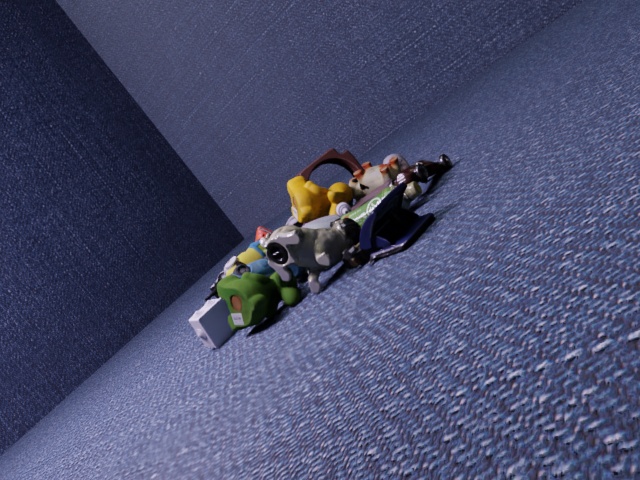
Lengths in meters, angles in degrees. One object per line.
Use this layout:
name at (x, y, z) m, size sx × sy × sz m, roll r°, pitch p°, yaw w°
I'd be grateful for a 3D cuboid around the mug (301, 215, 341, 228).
mug at (-0.003, -0.004, 1.306) m, size 0.107 × 0.081 × 0.109 m, roll -12°, pitch -44°, yaw -34°

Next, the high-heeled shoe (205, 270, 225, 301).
high-heeled shoe at (-0.244, 0.127, 1.543) m, size 0.145 × 0.086 × 0.248 m, roll -40°, pitch -9°, yaw 4°

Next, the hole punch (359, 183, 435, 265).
hole punch at (0.127, -0.031, 0.984) m, size 0.142 × 0.092 × 0.116 m, roll -47°, pitch 8°, yaw -33°

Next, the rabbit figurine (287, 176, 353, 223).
rabbit figurine at (0.014, -0.115, 1.446) m, size 0.173 × 0.121 × 0.162 m, roll -14°, pitch 19°, yaw -19°

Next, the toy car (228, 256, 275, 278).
toy car at (-0.143, 0.110, 1.278) m, size 0.161 × 0.103 × 0.109 m, roll -22°, pitch -33°, yaw -34°

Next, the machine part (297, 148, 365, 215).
machine part at (0.041, -0.151, 1.590) m, size 0.201 × 0.201 × 0.087 m, roll -40°, pitch 6°, yaw -11°

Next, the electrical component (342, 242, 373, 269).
electrical component at (0.080, 0.015, 1.056) m, size 0.102 × 0.045 × 0.078 m, roll -43°, pitch 11°, yaw -35°

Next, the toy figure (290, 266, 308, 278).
toy figure at (-0.053, 0.059, 1.312) m, size 0.064 × 0.058 × 0.154 m, roll -60°, pitch -5°, yaw 13°

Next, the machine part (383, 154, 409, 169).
machine part at (0.224, -0.209, 1.577) m, size 0.079 × 0.079 × 0.243 m, roll -36°, pitch 7°, yaw 12°

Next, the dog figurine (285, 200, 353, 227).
dog figurine at (0.011, -0.088, 1.733) m, size 0.219 × 0.108 × 0.191 m, roll -39°, pitch 4°, yaw -39°

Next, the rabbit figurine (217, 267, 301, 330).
rabbit figurine at (-0.112, 0.104, 1.163) m, size 0.170 × 0.121 × 0.159 m, roll -25°, pitch 1°, yaw -44°

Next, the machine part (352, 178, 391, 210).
machine part at (0.130, -0.081, 1.348) m, size 0.179 × 0.056 × 0.179 m, roll -38°, pitch 8°, yaw 6°

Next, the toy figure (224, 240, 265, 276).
toy figure at (-0.168, 0.057, 1.394) m, size 0.180 × 0.089 × 0.082 m, roll -34°, pitch -39°, yaw -34°

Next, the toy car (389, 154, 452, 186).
toy car at (0.233, -0.157, 1.239) m, size 0.089 × 0.053 × 0.202 m, roll -34°, pitch -4°, yaw 40°

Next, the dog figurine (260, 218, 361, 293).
dog figurine at (-0.013, -0.001, 1.122) m, size 0.121 × 0.172 × 0.190 m, roll -58°, pitch -4°, yaw 38°

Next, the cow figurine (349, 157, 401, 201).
cow figurine at (0.151, -0.148, 1.479) m, size 0.195 × 0.127 × 0.085 m, roll -6°, pitch 30°, yaw 48°
